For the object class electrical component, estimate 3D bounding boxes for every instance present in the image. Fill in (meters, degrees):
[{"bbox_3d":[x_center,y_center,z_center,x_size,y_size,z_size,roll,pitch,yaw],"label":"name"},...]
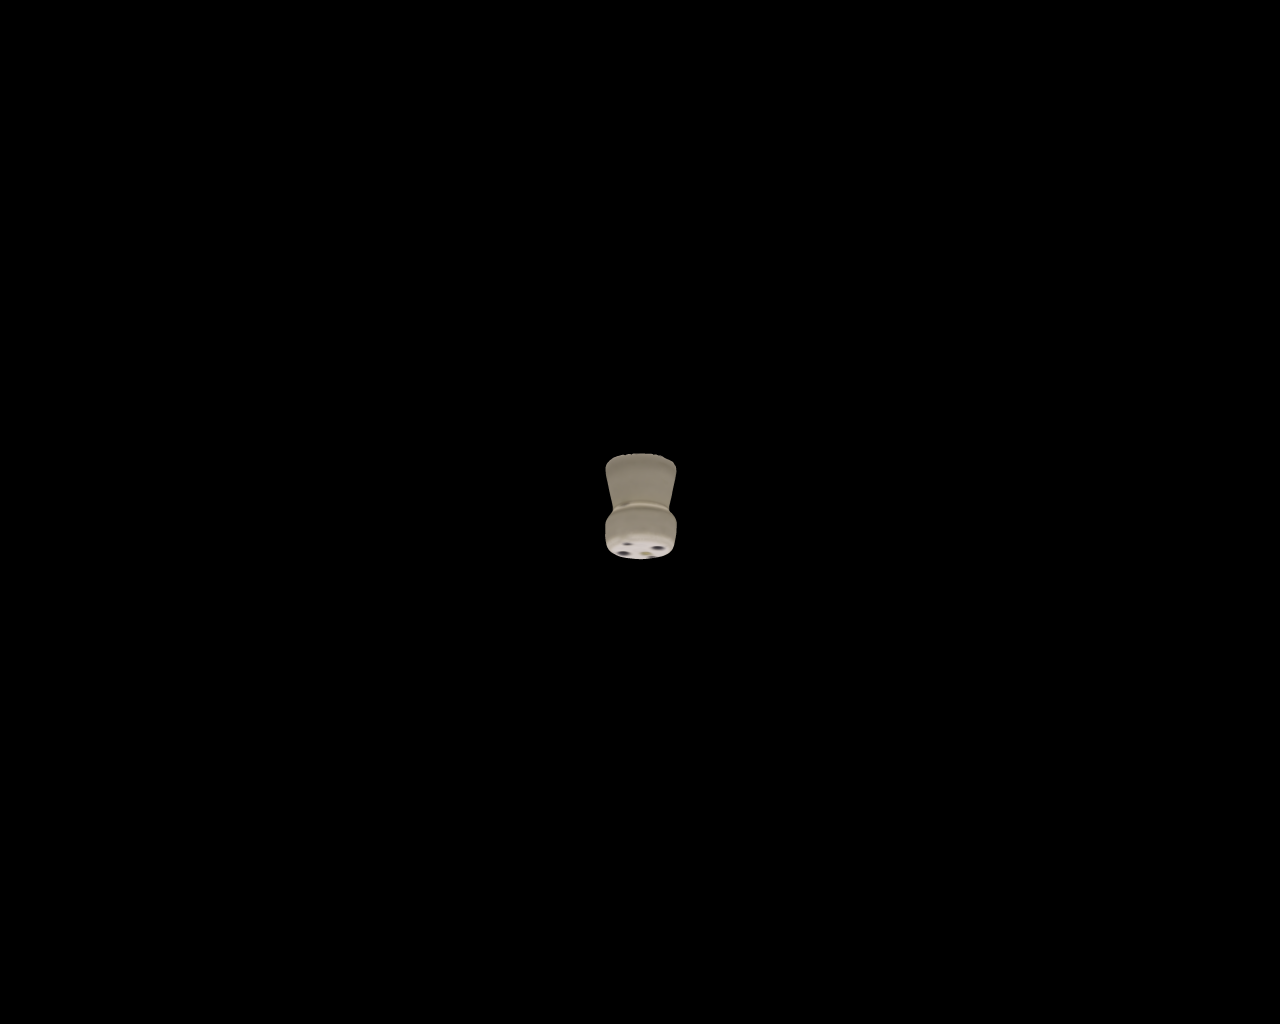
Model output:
[{"bbox_3d":[0.001,-0.003,0.650,0.045,0.055,0.044,0,-21,0],"label":"electrical component"}]
